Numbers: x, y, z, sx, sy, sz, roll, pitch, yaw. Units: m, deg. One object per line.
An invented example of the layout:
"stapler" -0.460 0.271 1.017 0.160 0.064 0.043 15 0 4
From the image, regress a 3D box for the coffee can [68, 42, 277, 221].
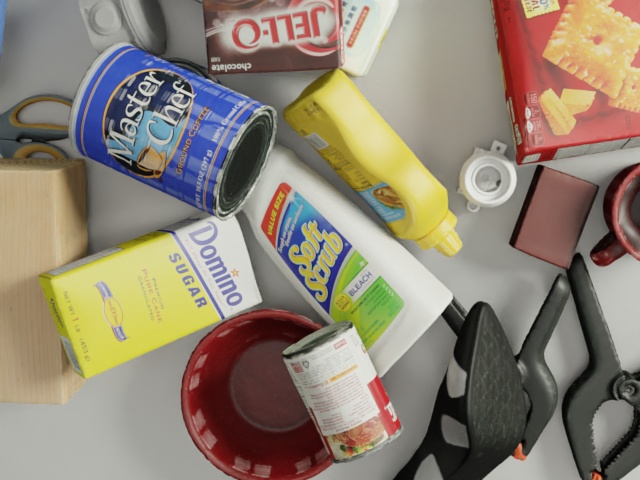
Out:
"coffee can" -0.120 -0.090 0.882 0.140 0.102 0.103 25 98 12

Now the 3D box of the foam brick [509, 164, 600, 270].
"foam brick" 0.203 -0.021 0.933 0.051 0.053 0.078 19 96 3

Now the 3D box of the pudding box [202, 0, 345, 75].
"pudding box" -0.038 -0.182 0.867 0.113 0.039 0.090 -2 103 9

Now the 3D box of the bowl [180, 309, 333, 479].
"bowl" -0.043 0.139 0.970 0.162 0.055 0.162 0 96 5

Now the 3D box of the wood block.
"wood block" -0.261 0.034 0.954 0.091 0.090 0.206 1 101 5

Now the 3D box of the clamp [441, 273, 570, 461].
"clamp" 0.160 0.111 0.959 0.120 0.039 0.171 4 98 22

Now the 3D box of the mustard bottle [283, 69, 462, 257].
"mustard bottle" 0.054 -0.058 0.918 0.191 0.096 0.058 47 74 -11

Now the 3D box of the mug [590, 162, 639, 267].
"mug" 0.280 -0.018 0.911 0.117 0.081 0.093 -42 91 8

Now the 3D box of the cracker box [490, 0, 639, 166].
"cracker box" 0.259 -0.162 0.891 0.214 0.072 0.164 -8 85 6

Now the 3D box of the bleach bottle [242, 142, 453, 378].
"bleach bottle" -0.006 0.001 0.947 0.251 0.068 0.103 42 118 6

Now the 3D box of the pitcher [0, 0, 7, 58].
"pitcher" -0.322 -0.245 0.914 0.145 0.149 0.243 6 100 -1

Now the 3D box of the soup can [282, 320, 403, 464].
"soup can" 0.018 0.128 0.902 0.068 0.068 0.102 -25 93 7

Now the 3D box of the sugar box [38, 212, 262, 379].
"sugar box" -0.143 0.043 0.926 0.176 0.048 0.093 -23 104 -25

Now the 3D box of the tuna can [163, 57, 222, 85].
"tuna can" -0.126 -0.119 0.956 0.086 0.033 0.086 1 93 12

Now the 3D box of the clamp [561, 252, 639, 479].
"clamp" 0.283 0.127 0.949 0.164 0.036 0.210 11 96 6

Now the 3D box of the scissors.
"scissors" -0.313 -0.087 0.991 0.202 0.016 0.096 -8 95 6
